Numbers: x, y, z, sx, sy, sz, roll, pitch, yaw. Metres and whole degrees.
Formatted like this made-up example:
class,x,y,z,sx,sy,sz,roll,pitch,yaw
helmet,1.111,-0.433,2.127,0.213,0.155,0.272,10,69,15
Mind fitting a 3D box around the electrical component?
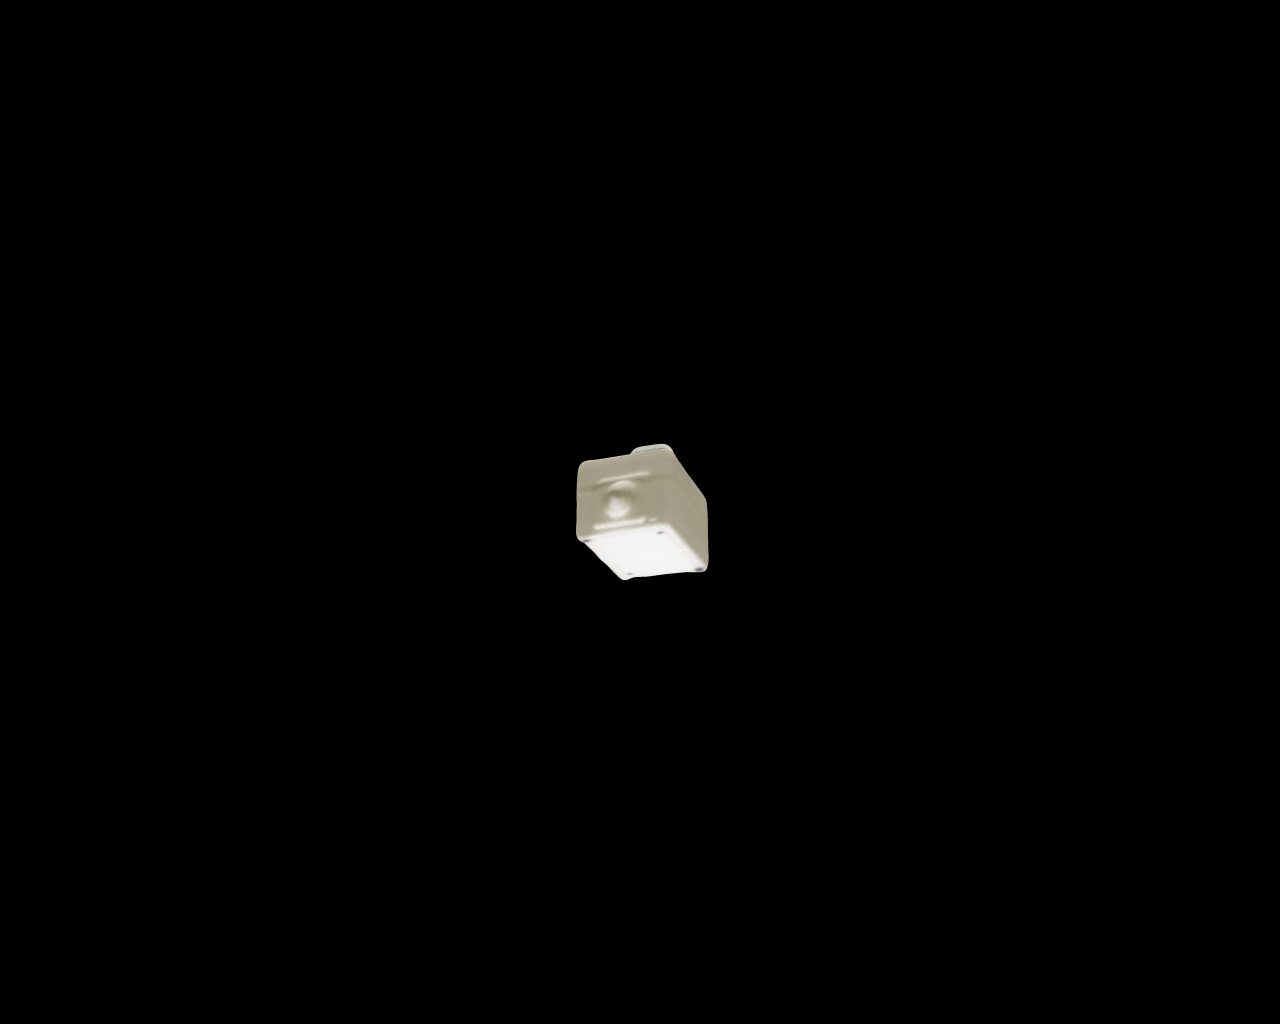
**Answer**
class,x,y,z,sx,sy,sz,roll,pitch,yaw
electrical component,0.001,-0.003,0.650,0.062,0.061,0.096,-8,-26,18
